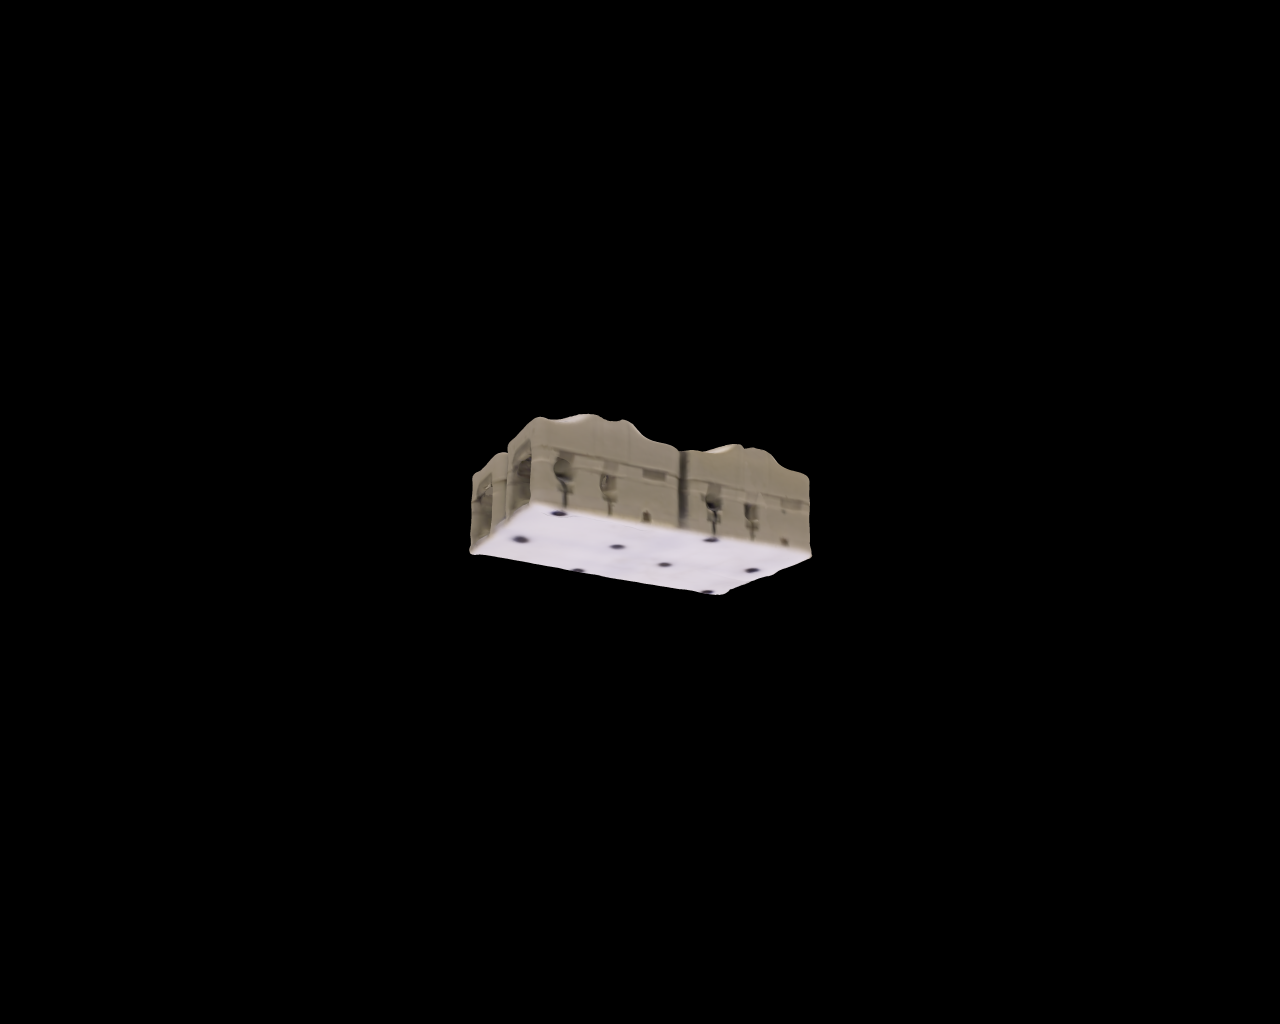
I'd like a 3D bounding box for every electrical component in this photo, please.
[{"bbox_3d":[0.001,-0.003,0.650,0.186,0.060,0.105,11,-23,-27],"label":"electrical component"}]
